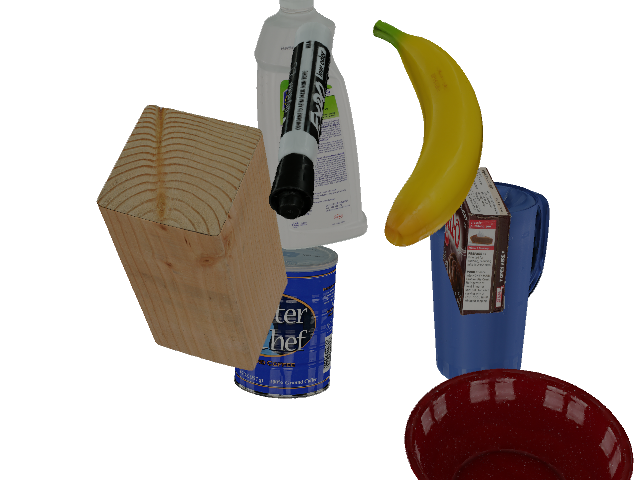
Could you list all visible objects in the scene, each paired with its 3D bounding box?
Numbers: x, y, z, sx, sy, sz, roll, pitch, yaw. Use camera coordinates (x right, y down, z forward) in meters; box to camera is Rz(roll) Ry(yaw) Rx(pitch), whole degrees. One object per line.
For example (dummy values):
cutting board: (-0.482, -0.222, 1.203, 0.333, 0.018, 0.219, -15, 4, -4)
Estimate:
coffee can: (-0.037, 0.080, 1.109, 0.103, 0.140, 0.103, 3, 13, -1)
wood block: (-0.088, 0.005, 0.797, 0.090, 0.090, 0.206, 14, -29, 13)
bleach bottle: (-0.009, -0.118, 1.015, 0.102, 0.251, 0.068, -12, 30, -17)
marker: (-0.008, -0.056, 0.483, 0.020, 0.121, 0.020, 3, -43, 3)
bowl: (0.141, 0.166, 0.778, 0.162, 0.055, 0.162, -1, 35, 0)
pudding box: (0.128, -0.002, 0.890, 0.039, 0.090, 0.113, -2, 23, -3)
banana: (0.071, -0.068, 0.683, 0.069, 0.198, 0.037, 1, -42, -2)
pitcher: (0.209, 0.052, 1.336, 0.149, 0.243, 0.145, 2, 21, 10)
